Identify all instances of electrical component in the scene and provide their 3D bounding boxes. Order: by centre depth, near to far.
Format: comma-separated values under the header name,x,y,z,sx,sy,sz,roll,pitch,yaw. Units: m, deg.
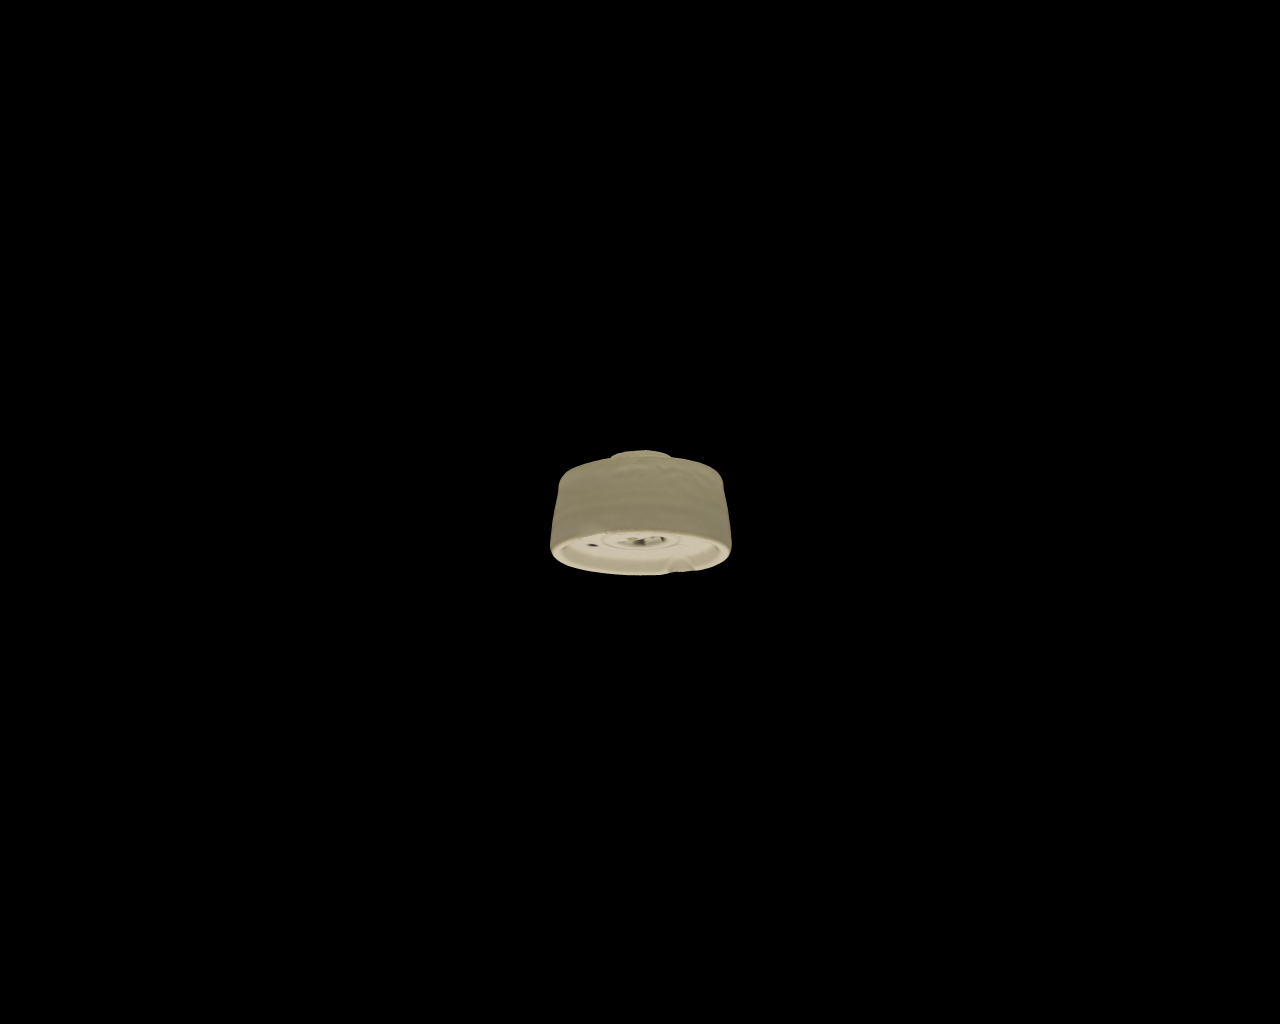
name,x,y,z,sx,sy,sz,roll,pitch,yaw
electrical component,0.001,-0.003,0.650,0.108,0.060,0.108,0,-16,0
